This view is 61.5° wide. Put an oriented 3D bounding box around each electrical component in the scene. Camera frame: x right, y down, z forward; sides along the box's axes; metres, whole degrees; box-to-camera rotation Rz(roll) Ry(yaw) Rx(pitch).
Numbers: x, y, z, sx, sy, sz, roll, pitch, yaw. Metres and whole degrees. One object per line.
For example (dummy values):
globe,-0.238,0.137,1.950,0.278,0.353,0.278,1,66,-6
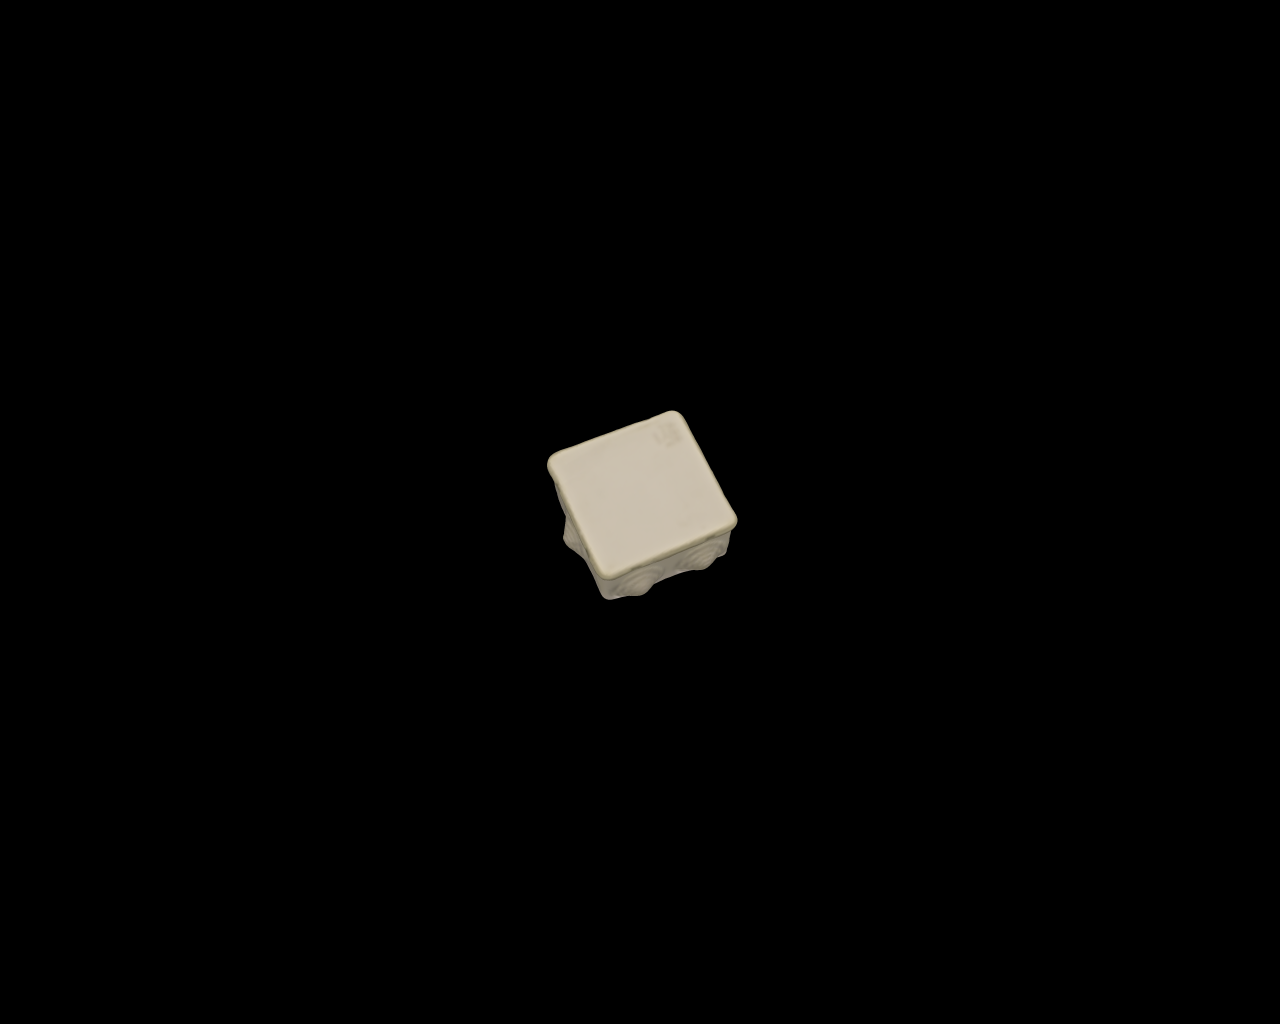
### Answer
electrical component,0.001,-0.003,0.650,0.100,0.100,0.048,-22,-25,-10
